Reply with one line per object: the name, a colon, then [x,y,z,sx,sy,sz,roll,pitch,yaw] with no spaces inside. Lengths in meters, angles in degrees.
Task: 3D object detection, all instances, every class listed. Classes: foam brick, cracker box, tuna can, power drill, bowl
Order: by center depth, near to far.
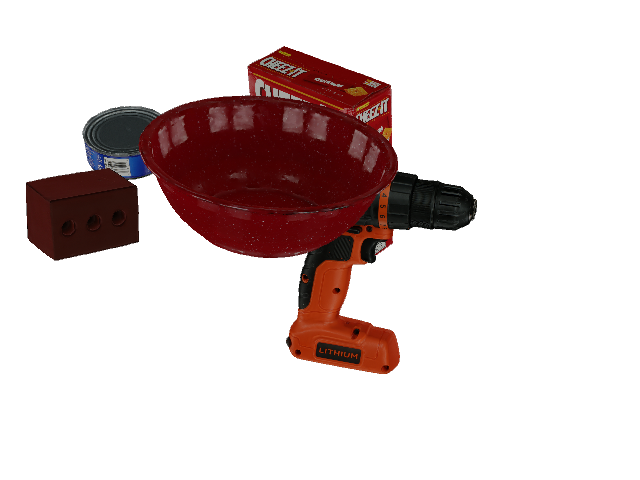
bowl: [-0.034,-0.035,0.676,0.162,0.055,0.162,5,30,-3]
foam brick: [-0.196,-0.023,0.878,0.078,0.053,0.051,-14,30,-33]
power drill: [0.043,0.024,0.976,0.184,0.188,0.057,9,19,15]
tuna can: [-0.195,-0.098,1.077,0.086,0.034,0.086,0,41,0]
cracker box: [0.000,-0.096,1.231,0.164,0.214,0.072,26,45,34]
